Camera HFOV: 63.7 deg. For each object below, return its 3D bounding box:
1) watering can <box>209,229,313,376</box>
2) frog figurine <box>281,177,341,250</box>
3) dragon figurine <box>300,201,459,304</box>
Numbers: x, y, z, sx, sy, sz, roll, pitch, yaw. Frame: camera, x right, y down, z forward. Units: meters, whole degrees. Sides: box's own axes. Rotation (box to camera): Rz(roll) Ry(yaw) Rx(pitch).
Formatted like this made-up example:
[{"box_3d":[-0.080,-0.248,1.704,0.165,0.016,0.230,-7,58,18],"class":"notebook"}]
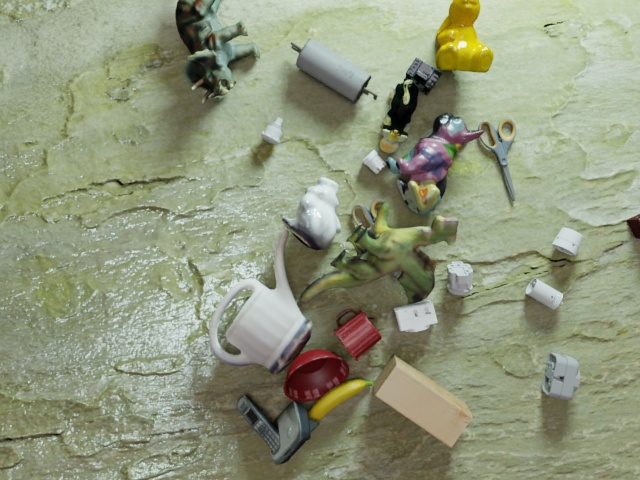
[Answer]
[{"box_3d":[-0.112,0.166,1.219,0.224,0.104,0.347,36,93,2],"class":"watering can"},{"box_3d":[0.004,-0.061,1.210,0.160,0.124,0.135,-49,121,-5],"class":"frog figurine"},{"box_3d":[0.157,0.070,1.197,0.242,0.124,0.404,37,117,-8],"class":"dragon figurine"}]
